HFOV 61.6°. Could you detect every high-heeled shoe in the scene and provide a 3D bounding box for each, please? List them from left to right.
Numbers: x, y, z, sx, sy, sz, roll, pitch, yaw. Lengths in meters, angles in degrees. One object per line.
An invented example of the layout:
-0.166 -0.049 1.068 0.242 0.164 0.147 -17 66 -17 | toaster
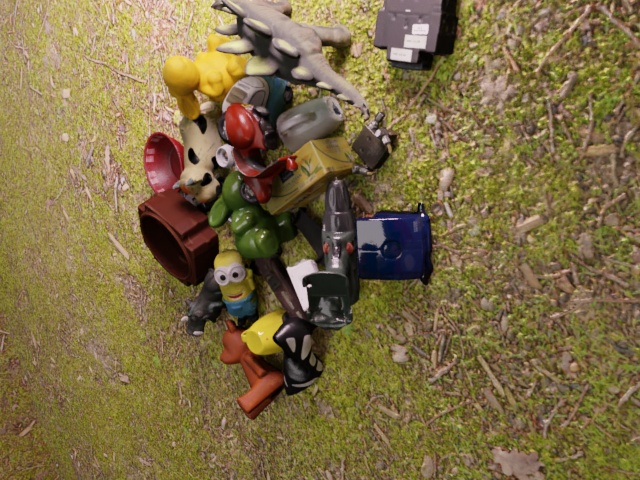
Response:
-0.063 0.253 1.096 0.086 0.145 0.248 36 122 30 | high-heeled shoe

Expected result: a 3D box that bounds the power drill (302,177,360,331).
0.023 0.034 0.898 0.086 0.207 0.231 -3 117 5 | power drill

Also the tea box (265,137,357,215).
-0.025 -0.116 0.987 0.169 0.098 0.068 -33 80 41 | tea box

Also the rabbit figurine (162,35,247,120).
-0.246 -0.328 1.074 0.162 0.173 0.122 -39 80 37 | rabbit figurine

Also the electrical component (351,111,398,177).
0.090 -0.155 0.908 0.078 0.045 0.102 54 131 14 | electrical component

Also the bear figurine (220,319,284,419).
-0.175 0.286 1.219 0.196 0.132 0.120 42 160 16 | bear figurine

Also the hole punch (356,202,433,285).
0.123 0.010 0.901 0.116 0.092 0.142 4 101 37 | hole punch

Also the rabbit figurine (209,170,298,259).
-0.142 -0.060 1.074 0.159 0.121 0.170 -2 115 43 | rabbit figurine

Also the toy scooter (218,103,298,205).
-0.100 -0.155 0.927 0.135 0.075 0.183 -8 100 42 | toy scooter

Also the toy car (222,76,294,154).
-0.128 -0.250 1.018 0.109 0.103 0.161 37 106 29 | toy car

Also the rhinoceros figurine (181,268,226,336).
-0.260 0.149 1.267 0.073 0.112 0.190 41 118 23 | rhinoceros figurine

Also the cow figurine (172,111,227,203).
-0.259 -0.176 1.159 0.086 0.127 0.194 -1 99 45 | cow figurine

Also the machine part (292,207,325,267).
-0.002 -0.003 1.040 0.139 0.039 0.084 51 134 14 | machine part

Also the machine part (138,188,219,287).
-0.332 -0.002 1.260 0.202 0.087 0.200 35 142 21 | machine part

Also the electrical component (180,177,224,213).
-0.267 -0.102 1.243 0.119 0.048 0.075 -26 85 45 | electrical component

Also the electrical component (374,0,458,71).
0.143 -0.324 0.803 0.115 0.058 0.134 25 118 37 | electrical component

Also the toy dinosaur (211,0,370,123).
-0.052 -0.313 0.887 0.472 0.198 0.105 38 128 30 | toy dinosaur

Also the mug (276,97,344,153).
-0.019 -0.212 0.955 0.107 0.109 0.081 -25 81 30 | mug

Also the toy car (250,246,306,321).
-0.082 0.097 1.133 0.089 0.053 0.202 -43 72 37 | toy car

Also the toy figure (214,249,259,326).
-0.185 0.104 1.187 0.089 0.082 0.179 43 155 49 | toy figure
